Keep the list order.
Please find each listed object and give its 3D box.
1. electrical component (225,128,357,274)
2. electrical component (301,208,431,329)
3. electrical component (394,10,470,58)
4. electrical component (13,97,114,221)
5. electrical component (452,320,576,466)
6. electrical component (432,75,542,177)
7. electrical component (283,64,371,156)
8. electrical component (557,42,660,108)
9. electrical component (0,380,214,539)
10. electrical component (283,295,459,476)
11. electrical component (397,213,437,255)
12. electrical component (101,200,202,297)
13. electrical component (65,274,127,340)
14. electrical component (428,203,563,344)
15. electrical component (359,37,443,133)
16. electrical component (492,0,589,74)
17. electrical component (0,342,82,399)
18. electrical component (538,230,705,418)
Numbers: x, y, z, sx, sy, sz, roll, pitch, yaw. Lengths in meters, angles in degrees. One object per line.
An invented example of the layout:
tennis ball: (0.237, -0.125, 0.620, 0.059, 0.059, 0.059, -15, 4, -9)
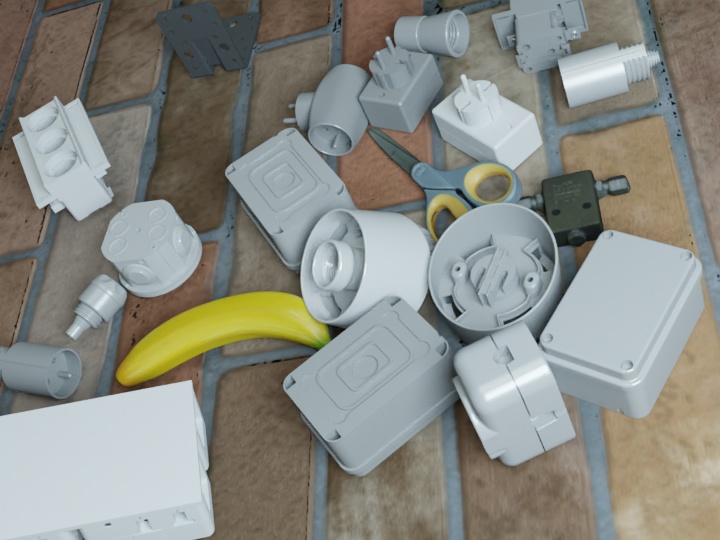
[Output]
electrical component: (-0.056, -0.060, 0.932, 0.078, 0.057, 0.113, -34, 48, -6)
electrical component: (0.000, 0.000, 0.842, 0.099, 0.064, 0.099, -18, 68, 52)
electrical component: (0.066, -0.224, 1.022, 0.065, 0.044, 0.044, 7, 57, 34)
electrical component: (-0.293, -0.109, 1.073, 0.079, 0.063, 0.121, -32, 47, -2)
electrical component: (0.100, 0.086, 0.719, 0.059, 0.095, 0.053, -26, 47, 3)
electrical component: (0.102, -0.134, 0.908, 0.047, 0.075, 0.083, -42, 49, -11)
electrical component: (-0.034, -0.148, 1.002, 0.079, 0.043, 0.077, 0, 54, 24)
electrical component: (0.212, -0.169, 0.910, 0.081, 0.043, 0.043, -15, 49, 13)
electrical component: (-0.207, 0.158, 0.796, 0.186, 0.060, 0.105, -10, 48, -3)
electrical component: (0.012, 0.085, 0.784, 0.113, 0.057, 0.078, -38, 48, -8)
electrical component: (0.043, -0.015, 0.863, 0.040, 0.040, 0.078, -44, 49, -13)
electrical component: (-0.187, -0.020, 0.962, 0.080, 0.051, 0.080, -12, 49, 15)
electrical component: (-0.236, 0.035, 0.951, 0.035, 0.035, 0.061, 25, 69, 37)
electrical component: (0.103, 0.008, 0.801, 0.099, 0.064, 0.099, -12, 49, 15)
electrical component: (0.032, -0.175, 0.972, 0.047, 0.076, 0.065, 15, 61, 33)
electrical component: (0.163, -0.214, 0.969, 0.081, 0.042, 0.063, -10, 52, 17)
electrical component: (-0.286, 0.084, 0.927, 0.081, 0.043, 0.043, 5, 56, 27)
electrical component: (0.183, 0.035, 0.749, 0.078, 0.057, 0.113, 18, 63, 34)
